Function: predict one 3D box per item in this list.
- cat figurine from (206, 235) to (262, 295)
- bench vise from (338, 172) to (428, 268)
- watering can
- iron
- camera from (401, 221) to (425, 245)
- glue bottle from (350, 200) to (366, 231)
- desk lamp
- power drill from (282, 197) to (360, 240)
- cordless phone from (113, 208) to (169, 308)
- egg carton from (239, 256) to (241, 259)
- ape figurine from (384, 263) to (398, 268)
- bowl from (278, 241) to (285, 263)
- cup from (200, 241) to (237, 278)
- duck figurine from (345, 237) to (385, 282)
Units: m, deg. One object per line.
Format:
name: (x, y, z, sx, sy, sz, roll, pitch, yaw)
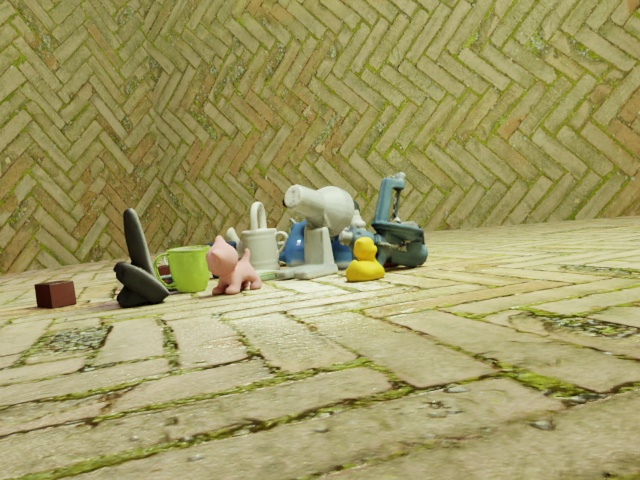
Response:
cat figurine: (-0.179, 0.048, 1.144, 0.067, 0.118, 0.128, -4, 3, 35)
bench vise: (0.146, -0.039, 1.273, 0.208, 0.220, 0.121, -7, 3, -41)
watering can: (-0.176, -0.008, 1.588, 0.173, 0.194, 0.101, -6, 2, -8)
iron: (0.014, 0.005, 1.474, 0.257, 0.141, 0.119, -4, 3, 38)
camera: (0.215, 0.000, 1.643, 0.137, 0.101, 0.143, -6, 2, -19)
glue bottle: (0.098, -0.021, 1.528, 0.037, 0.173, 0.078, -7, 3, -33)
desk lamp: (-0.011, -0.024, 1.346, 0.117, 0.213, 0.204, -4, 3, 37)
power drill: (0.005, -0.034, 1.655, 0.229, 0.208, 0.076, -5, 2, 16)
cordless phone: (-0.356, 0.032, 1.116, 0.094, 0.185, 0.147, -7, 3, -28)
egg carton: (-0.218, 0.055, 1.698, 0.150, 0.069, 0.107, -5, 2, -2)
ape figurine: (0.159, 0.020, 1.382, 0.076, 0.092, 0.077, -6, 2, -19)
bowl: (-0.063, 0.036, 1.728, 0.167, 0.075, 0.167, -5, 2, 0)
cup: (-0.274, 0.055, 1.499, 0.118, 0.095, 0.091, -6, 2, -9)
duck figurine: (0.089, 0.038, 1.164, 0.077, 0.086, 0.105, -4, 3, 31)
